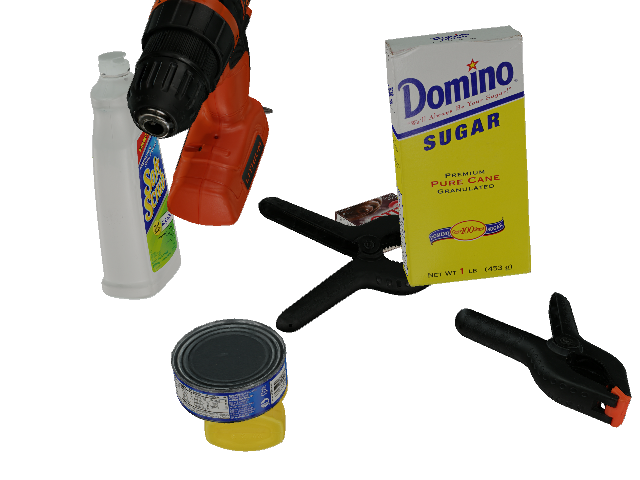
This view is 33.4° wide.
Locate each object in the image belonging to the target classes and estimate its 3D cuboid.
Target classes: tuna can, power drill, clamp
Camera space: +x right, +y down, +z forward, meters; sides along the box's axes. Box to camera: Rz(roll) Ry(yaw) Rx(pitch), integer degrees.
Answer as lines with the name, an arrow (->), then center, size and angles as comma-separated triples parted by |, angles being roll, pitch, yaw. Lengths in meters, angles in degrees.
tuna can -> -0.067, 0.097, 0.799 | 0.086, 0.034, 0.086 | -2, 32, 1
power drill -> -0.071, -0.093, 0.676 | 0.057, 0.184, 0.188 | 13, -35, 5
clamp -> 0.212, 0.096, 0.926 | 0.120, 0.039, 0.172 | -19, 40, -30
clamp -> 0.042, 0.024, 1.059 | 0.210, 0.164, 0.036 | 2, -40, -4

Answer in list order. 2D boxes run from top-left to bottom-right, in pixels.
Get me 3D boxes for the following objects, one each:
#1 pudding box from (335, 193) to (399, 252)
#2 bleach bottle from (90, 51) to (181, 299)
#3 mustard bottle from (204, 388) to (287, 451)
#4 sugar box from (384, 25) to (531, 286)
pudding box -> 0.090, -0.024, 1.530 | 0.113, 0.039, 0.090 | -21, 36, -31
bleach bottle -> -0.203, -0.071, 1.124 | 0.068, 0.251, 0.102 | 4, 26, 18
mustard bottle -> -0.090, 0.186, 1.341 | 0.096, 0.058, 0.191 | -2, 26, 1
sugar box -> 0.100, -0.059, 0.766 | 0.093, 0.176, 0.048 | -7, 22, -1
